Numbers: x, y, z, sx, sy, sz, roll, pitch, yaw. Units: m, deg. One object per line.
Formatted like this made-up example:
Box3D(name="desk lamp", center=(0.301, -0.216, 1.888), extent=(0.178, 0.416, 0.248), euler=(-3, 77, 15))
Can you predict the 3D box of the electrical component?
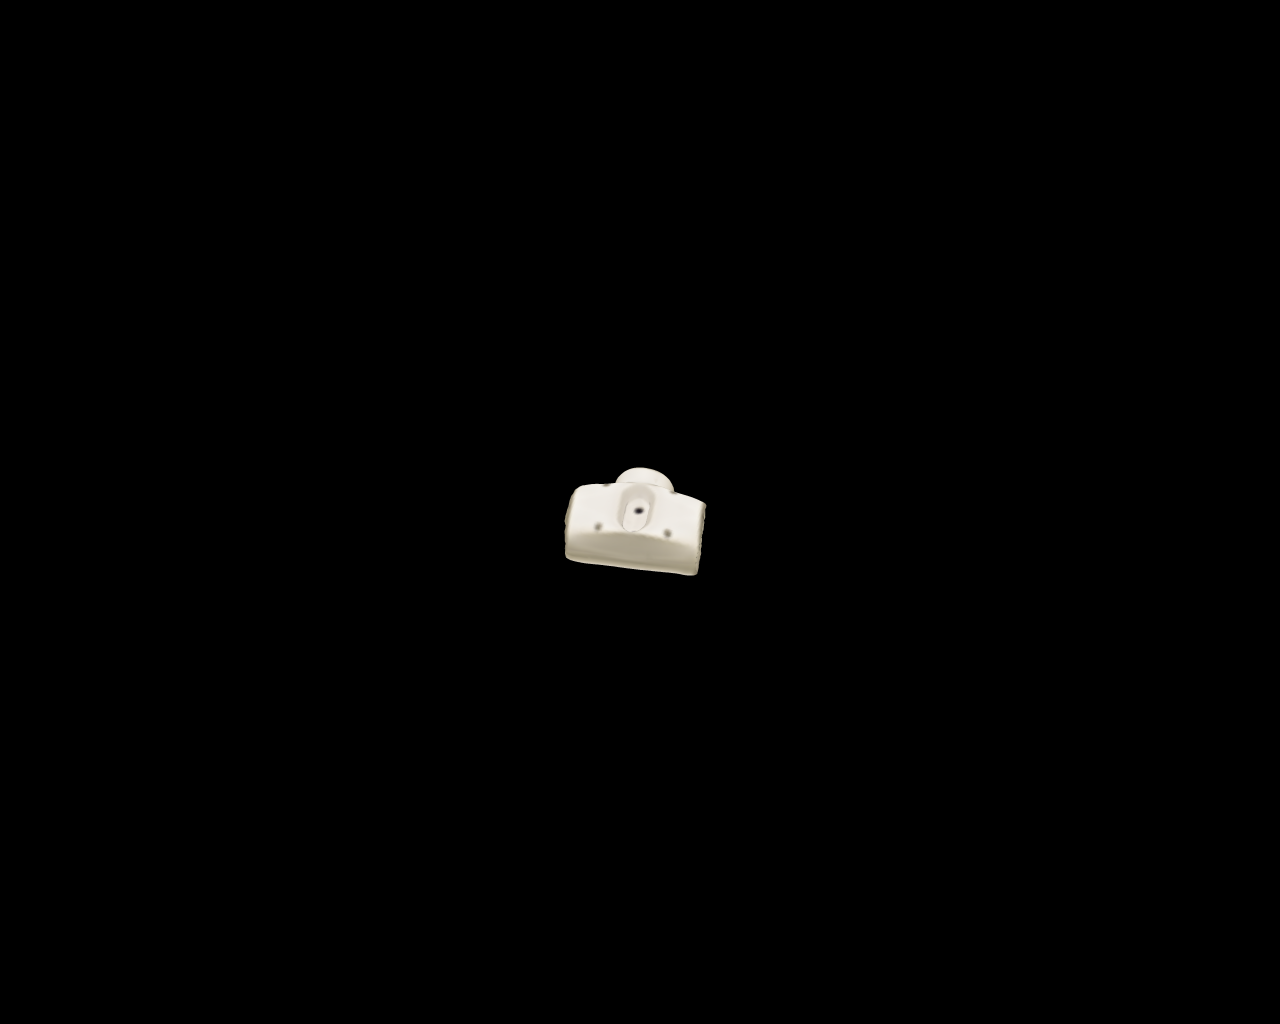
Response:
Box3D(name="electrical component", center=(0.001, -0.003, 0.650), extent=(0.077, 0.079, 0.043), euler=(7, -40, 6))
